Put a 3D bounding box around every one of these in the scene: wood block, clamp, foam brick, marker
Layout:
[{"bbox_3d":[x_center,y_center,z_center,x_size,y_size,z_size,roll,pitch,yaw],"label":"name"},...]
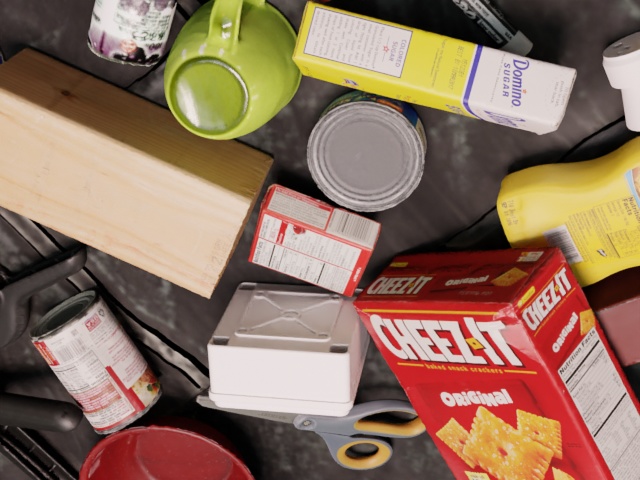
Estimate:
[{"bbox_3d":[-0.150,-0.052,0.792,0.206,0.090,0.090,24,118,-2],"label":"wood block"},{"bbox_3d":[-0.278,0.030,0.889,0.120,0.039,0.172,42,118,0],"label":"clamp"},{"bbox_3d":[0.222,0.049,0.778,0.053,0.078,0.051,-22,109,20],"label":"foam brick"},{"bbox_3d":[-0.289,0.147,0.929,0.210,0.036,0.165,30,141,3],"label":"clamp"},{"bbox_3d":[0.097,-0.168,0.725,0.121,0.020,0.020,42,116,-11],"label":"marker"}]

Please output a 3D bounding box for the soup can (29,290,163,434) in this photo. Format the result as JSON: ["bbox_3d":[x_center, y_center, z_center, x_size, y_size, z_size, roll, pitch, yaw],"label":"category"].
[{"bbox_3d":[-0.186,0.102,0.890,0.069,0.068,0.102,-23,110,21],"label":"soup can"}]

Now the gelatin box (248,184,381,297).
[{"bbox_3d":[-0.005,0.001,0.810,0.089,0.030,0.073,20,146,1],"label":"gelatin box"}]

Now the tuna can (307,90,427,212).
[{"bbox_3d":[0.035,-0.066,0.780,0.086,0.033,0.086,5,117,9],"label":"tuna can"}]

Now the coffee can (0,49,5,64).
[{"bbox_3d":[-0.302,-0.103,0.767,0.103,0.140,0.103,5,117,9],"label":"coffee can"}]

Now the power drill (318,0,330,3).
[{"bbox_3d":[-0.038,-0.242,0.675,0.187,0.057,0.184,43,103,-14],"label":"power drill"}]

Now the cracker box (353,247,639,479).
[{"bbox_3d":[0.140,0.112,0.789,0.164,0.072,0.213,-5,123,51],"label":"cracker box"}]

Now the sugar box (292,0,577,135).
[{"bbox_3d":[0.074,-0.112,0.713,0.176,0.093,0.048,17,94,3],"label":"sugar box"}]

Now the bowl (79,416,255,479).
[{"bbox_3d":[-0.125,0.208,0.935,0.162,0.055,0.162,4,122,6],"label":"bowl"}]

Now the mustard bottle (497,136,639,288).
[{"bbox_3d":[0.226,-0.026,0.731,0.192,0.058,0.096,-17,118,30],"label":"mustard bottle"}]

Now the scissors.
[{"bbox_3d":[-0.009,0.157,0.872,0.201,0.016,0.096,3,133,-17],"label":"scissors"}]
